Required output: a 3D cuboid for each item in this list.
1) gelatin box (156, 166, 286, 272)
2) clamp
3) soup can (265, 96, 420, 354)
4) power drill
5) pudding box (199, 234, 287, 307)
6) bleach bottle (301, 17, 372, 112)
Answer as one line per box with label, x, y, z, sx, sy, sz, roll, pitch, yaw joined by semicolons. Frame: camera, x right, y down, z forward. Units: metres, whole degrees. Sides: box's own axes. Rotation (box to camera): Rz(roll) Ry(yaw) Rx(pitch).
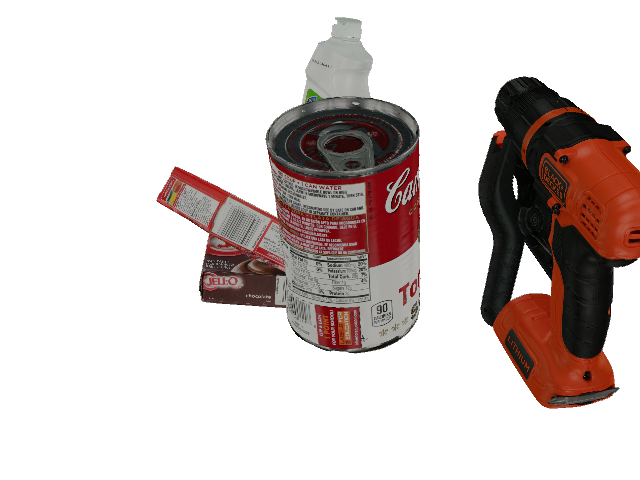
gelatin box;-0.052;-0.011;0.697;0.089;0.030;0.073;28;0;-39
clamp;0.171;-0.009;0.943;0.120;0.171;0.039;-26;11;-40
soup can;0.013;-0.006;0.498;0.068;0.102;0.068;-3;35;2
power drill;0.157;0.002;0.711;0.057;0.188;0.184;-9;35;-10
pudding box;-0.048;0.021;0.955;0.113;0.039;0.090;5;29;-3
bleach bottle;0.019;-0.107;1.134;0.067;0.251;0.103;-10;26;-42
